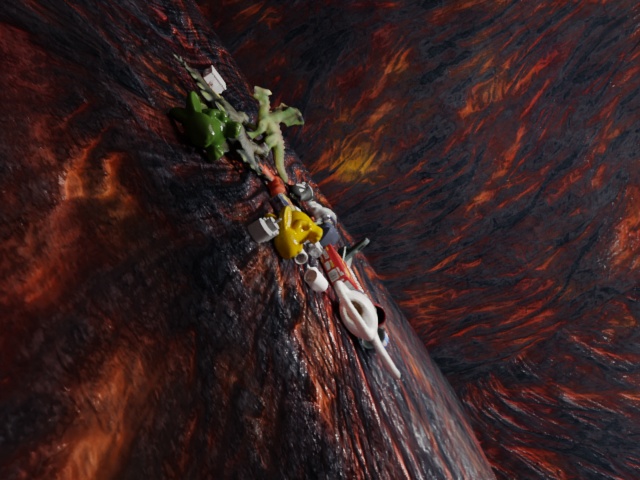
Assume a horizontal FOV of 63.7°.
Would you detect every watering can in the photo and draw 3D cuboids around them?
[{"bbox_3d":[0.147,0.277,1.660,0.348,0.104,0.224,57,7,3],"label":"watering can"}]

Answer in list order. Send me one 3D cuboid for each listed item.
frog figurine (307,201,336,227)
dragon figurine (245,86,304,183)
[{"bbox_3d":[0.007,-0.119,2.368,0.136,0.121,0.163,25,39,-39],"label":"frog figurine"},{"bbox_3d":[-0.178,-0.473,2.215,0.407,0.242,0.123,54,2,-10],"label":"dragon figurine"}]
